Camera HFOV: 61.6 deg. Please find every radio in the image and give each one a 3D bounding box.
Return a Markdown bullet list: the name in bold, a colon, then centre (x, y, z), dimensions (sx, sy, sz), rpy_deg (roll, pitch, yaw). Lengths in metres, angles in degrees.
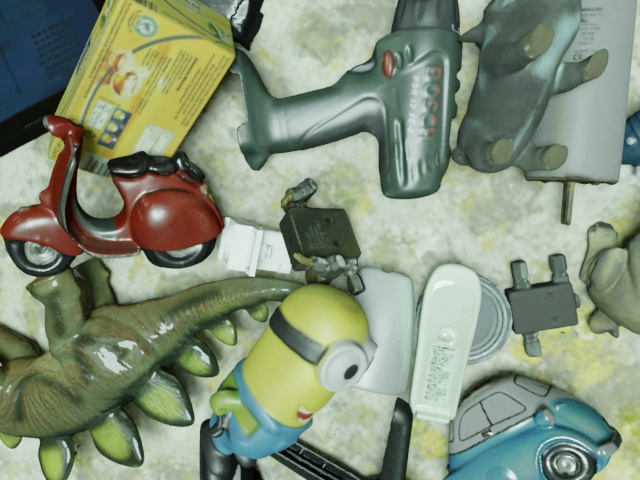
- **radio**: centre (-0.301, -0.176, 0.528), dimensions (0.230, 0.073, 0.131), rpy_deg (-24, 91, 7)

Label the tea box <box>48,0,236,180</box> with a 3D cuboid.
- **tea box**: centre (-0.158, -0.132, 0.466), dimensions (0.098, 0.068, 0.169), rpy_deg (21, 127, -35)

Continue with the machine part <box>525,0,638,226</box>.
- **machine part**: centre (0.221, -0.133, 0.457), dimensions (0.079, 0.079, 0.243), rpy_deg (4, 96, 7)

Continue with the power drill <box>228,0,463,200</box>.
- **power drill**: centre (0.024, -0.148, 0.489), dimensions (0.207, 0.086, 0.231), rpy_deg (-6, 96, 1)

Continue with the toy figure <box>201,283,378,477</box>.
- **toy figure**: centre (-0.032, 0.114, 0.439), dimensions (0.089, 0.082, 0.180), rpy_deg (46, 109, 3)

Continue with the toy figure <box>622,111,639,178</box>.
- **toy figure**: centre (0.320, -0.113, 0.459), dimensions (0.154, 0.057, 0.064), rpy_deg (-29, 51, 10)

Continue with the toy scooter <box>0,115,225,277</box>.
- **toy scooter**: centre (-0.172, -0.039, 0.457), dimensions (0.184, 0.075, 0.135), rpy_deg (-5, 119, -21)

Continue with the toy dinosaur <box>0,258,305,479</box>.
- **toy dinosaur**: centre (-0.211, 0.117, 0.529), dimensions (0.471, 0.105, 0.198), rpy_deg (-29, 97, 17)

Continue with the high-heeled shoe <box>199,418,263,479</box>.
- **high-heeled shoe**: centre (-0.022, 0.278, 0.528), dimensions (0.145, 0.086, 0.248), rpy_deg (-18, 96, 4)

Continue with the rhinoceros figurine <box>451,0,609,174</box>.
- **rhinoceros figurine**: centre (0.159, -0.143, 0.425), dimensions (0.073, 0.112, 0.190), rpy_deg (2, 111, -17)

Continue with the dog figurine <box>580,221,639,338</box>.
- **dog figurine**: centre (0.293, 0.024, 0.405), dimensions (0.121, 0.190, 0.172), rpy_deg (23, 99, 5)

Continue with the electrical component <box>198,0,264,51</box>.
- **electrical component**: centre (-0.113, -0.254, 0.503), dimensions (0.134, 0.058, 0.114), rpy_deg (18, 95, 5)

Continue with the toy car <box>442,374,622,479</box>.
- **toy car**: centre (0.175, 0.177, 0.488), dimensions (0.162, 0.109, 0.103), rpy_deg (-33, 67, 20)

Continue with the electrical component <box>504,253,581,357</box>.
- **electrical component**: centre (0.210, 0.062, 0.504), dimensions (0.063, 0.021, 0.094), rpy_deg (-9, 93, 8)

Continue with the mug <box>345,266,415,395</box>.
- **mug**: centre (0.041, 0.077, 0.506), dimensions (0.110, 0.080, 0.107), rpy_deg (15, 87, 20)

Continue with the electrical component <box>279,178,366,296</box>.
- **electrical component**: centre (-0.001, -0.003, 0.470), dimensions (0.078, 0.045, 0.102), rpy_deg (3, 57, -26)
